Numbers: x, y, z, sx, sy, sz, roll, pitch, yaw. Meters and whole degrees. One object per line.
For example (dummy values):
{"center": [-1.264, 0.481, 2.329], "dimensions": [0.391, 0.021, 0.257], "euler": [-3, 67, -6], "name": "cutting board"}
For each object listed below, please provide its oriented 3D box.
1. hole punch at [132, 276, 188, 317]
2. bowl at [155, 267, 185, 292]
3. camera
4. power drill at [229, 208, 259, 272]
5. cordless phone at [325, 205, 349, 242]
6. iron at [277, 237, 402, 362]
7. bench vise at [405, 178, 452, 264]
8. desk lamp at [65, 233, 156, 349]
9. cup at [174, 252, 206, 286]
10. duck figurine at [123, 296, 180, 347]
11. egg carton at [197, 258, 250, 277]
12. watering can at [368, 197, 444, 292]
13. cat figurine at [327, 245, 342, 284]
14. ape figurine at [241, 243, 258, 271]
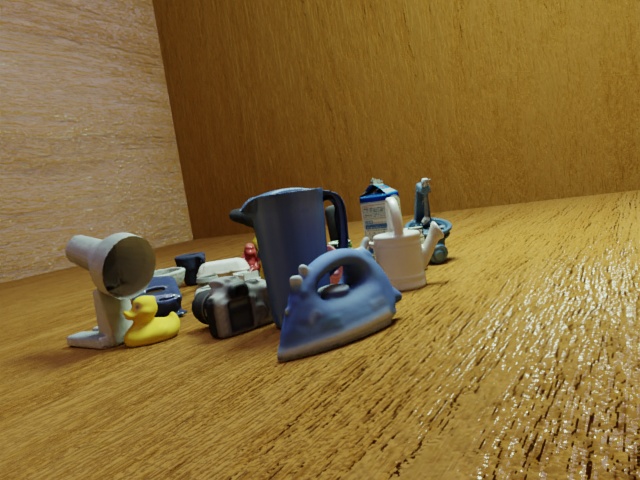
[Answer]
{"center": [-0.360, 0.130, 1.271], "dimensions": [0.109, 0.091, 0.101], "euler": [-11, 6, -24], "name": "hole punch"}
{"center": [-0.442, 0.125, 1.546], "dimensions": [0.167, 0.075, 0.167], "euler": [-8, 5, 1], "name": "bowl"}
{"center": [-0.169, 0.115, 1.075], "dimensions": [0.144, 0.101, 0.136], "euler": [-13, 7, -42], "name": "camera"}
{"center": [-0.155, 0.000, 1.698], "dimensions": [0.229, 0.208, 0.076], "euler": [-7, 6, 20], "name": "power drill"}
{"center": [0.014, 0.005, 1.497], "dimensions": [0.147, 0.185, 0.094], "euler": [-8, 6, 10], "name": "cordless phone"}
{"center": [0.017, 0.083, 0.896], "dimensions": [0.118, 0.141, 0.259], "euler": [-4, 7, 41], "name": "iron"}
{"center": [0.262, -0.051, 1.517], "dimensions": [0.122, 0.220, 0.207], "euler": [-11, 6, -25], "name": "bench vise"}
{"center": [-0.406, 0.092, 1.086], "dimensions": [0.202, 0.213, 0.118], "euler": [-5, 7, 35], "name": "desk lamp"}
{"center": [-0.377, 0.089, 1.723], "dimensions": [0.117, 0.095, 0.092], "euler": [-4, 7, 42], "name": "cup"}
{"center": [-0.317, 0.145, 1.067], "dimensions": [0.105, 0.086, 0.077], "euler": [-11, 6, -28], "name": "duck figurine"}
{"center": [-0.275, 0.094, 1.640], "dimensions": [0.150, 0.069, 0.107], "euler": [-9, 5, -9], "name": "egg carton"}
{"center": [0.171, 0.004, 1.211], "dimensions": [0.173, 0.194, 0.100], "euler": [-11, 6, -21], "name": "watering can"}
{"center": [0.018, 0.068, 1.188], "dimensions": [0.127, 0.118, 0.067], "euler": [-6, 6, 21], "name": "cat figurine"}
{"center": [-0.224, 0.056, 1.842], "dimensions": [0.078, 0.092, 0.076], "euler": [-10, 6, -13], "name": "ape figurine"}
